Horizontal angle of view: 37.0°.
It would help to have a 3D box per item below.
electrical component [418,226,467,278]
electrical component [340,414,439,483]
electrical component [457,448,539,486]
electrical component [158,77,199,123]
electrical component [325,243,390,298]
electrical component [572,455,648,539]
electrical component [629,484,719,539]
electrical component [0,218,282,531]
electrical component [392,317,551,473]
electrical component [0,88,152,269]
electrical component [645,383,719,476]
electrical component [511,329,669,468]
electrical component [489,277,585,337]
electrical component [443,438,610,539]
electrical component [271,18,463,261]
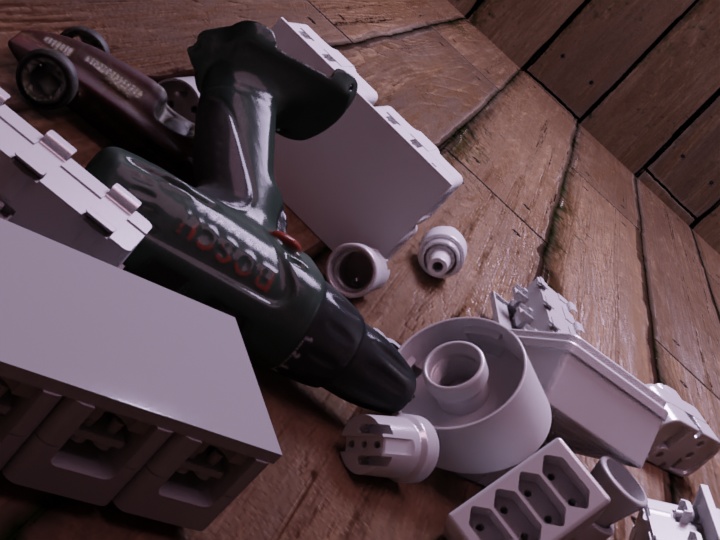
[{"bbox_3d":[0.073,-0.013,0.963,0.043,0.043,0.062,41,21,-6],"label":"electrical component"},{"bbox_3d":[0.017,0.102,0.623,0.046,0.040,0.040,15,34,-45],"label":"electrical component"},{"bbox_3d":[0.096,0.113,0.741,0.077,0.047,0.065,28,24,-36],"label":"electrical component"},{"bbox_3d":[-0.124,-0.125,0.814,0.043,0.043,0.081,44,19,3],"label":"electrical component"},{"bbox_3d":[0.000,0.000,0.803,0.040,0.040,0.046,47,13,11],"label":"electrical component"},{"bbox_3d":[0.168,0.165,0.759,0.045,0.055,0.045,37,20,-16],"label":"electrical component"},{"bbox_3d":[0.228,0.213,0.755,0.063,0.078,0.121,13,21,2],"label":"electrical component"},{"bbox_3d":[-0.118,0.045,0.446,0.150,0.061,0.089,27,25,-38],"label":"electrical component"},{"bbox_3d":[0.067,0.080,0.683,0.099,0.099,0.064,-114,-179,-48],"label":"electrical component"},{"bbox_3d":[-0.166,-0.034,0.513,0.121,0.063,0.078,40,20,-9],"label":"electrical component"},{"bbox_3d":[0.293,0.151,1.034,0.095,0.053,0.059,28,24,-36],"label":"electrical component"},{"bbox_3d":[0.152,0.094,0.803,0.109,0.056,0.109,35,-15,-23],"label":"electrical component"},{"bbox_3d":[0.158,0.060,0.947,0.079,0.063,0.121,38,20,-14],"label":"electrical component"},{"bbox_3d":[0.095,0.151,0.636,0.047,0.083,0.075,52,-17,23],"label":"electrical component"},{"bbox_3d":[-0.021,-0.098,0.865,0.186,0.105,0.060,45,20,6],"label":"electrical component"}]
